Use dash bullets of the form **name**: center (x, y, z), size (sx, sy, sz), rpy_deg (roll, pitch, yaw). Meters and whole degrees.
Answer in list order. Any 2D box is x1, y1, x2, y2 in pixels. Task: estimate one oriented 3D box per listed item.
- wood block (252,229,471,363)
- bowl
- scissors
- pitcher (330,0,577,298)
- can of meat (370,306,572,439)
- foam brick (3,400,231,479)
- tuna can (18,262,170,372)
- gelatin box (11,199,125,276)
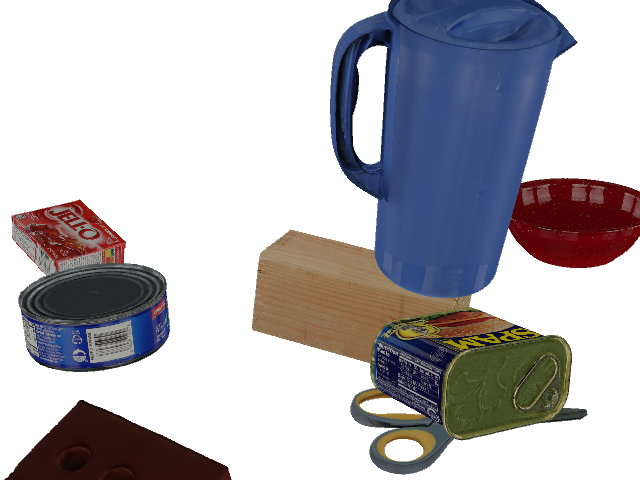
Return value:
- **wood block**: center (0.043, 0.065, 1.105), size (0.206, 0.091, 0.090), rpy_deg (14, 23, 17)
- **bowl**: center (0.261, -0.014, 1.100), size (0.162, 0.055, 0.162), rpy_deg (-2, 22, 0)
- **scissors**: center (0.124, 0.161, 0.882), size (0.202, 0.016, 0.096), rpy_deg (8, 38, 3)
- **pitcher**: center (0.098, -0.077, 0.868), size (0.149, 0.243, 0.144), rpy_deg (25, 38, 26)
- **can of meat**: center (0.094, 0.081, 0.686), size (0.101, 0.057, 0.084), rpy_deg (-6, 14, -31)
- **foam brick**: center (-0.078, 0.111, 0.430), size (0.078, 0.051, 0.052), rpy_deg (18, 44, 24)
- **tuna can**: center (-0.132, 0.044, 0.629), size (0.086, 0.034, 0.086), rpy_deg (-2, 21, 1)
- **gelatin box**: center (-0.236, -0.001, 0.996), size (0.073, 0.030, 0.089), rpy_deg (-17, 40, -36)
